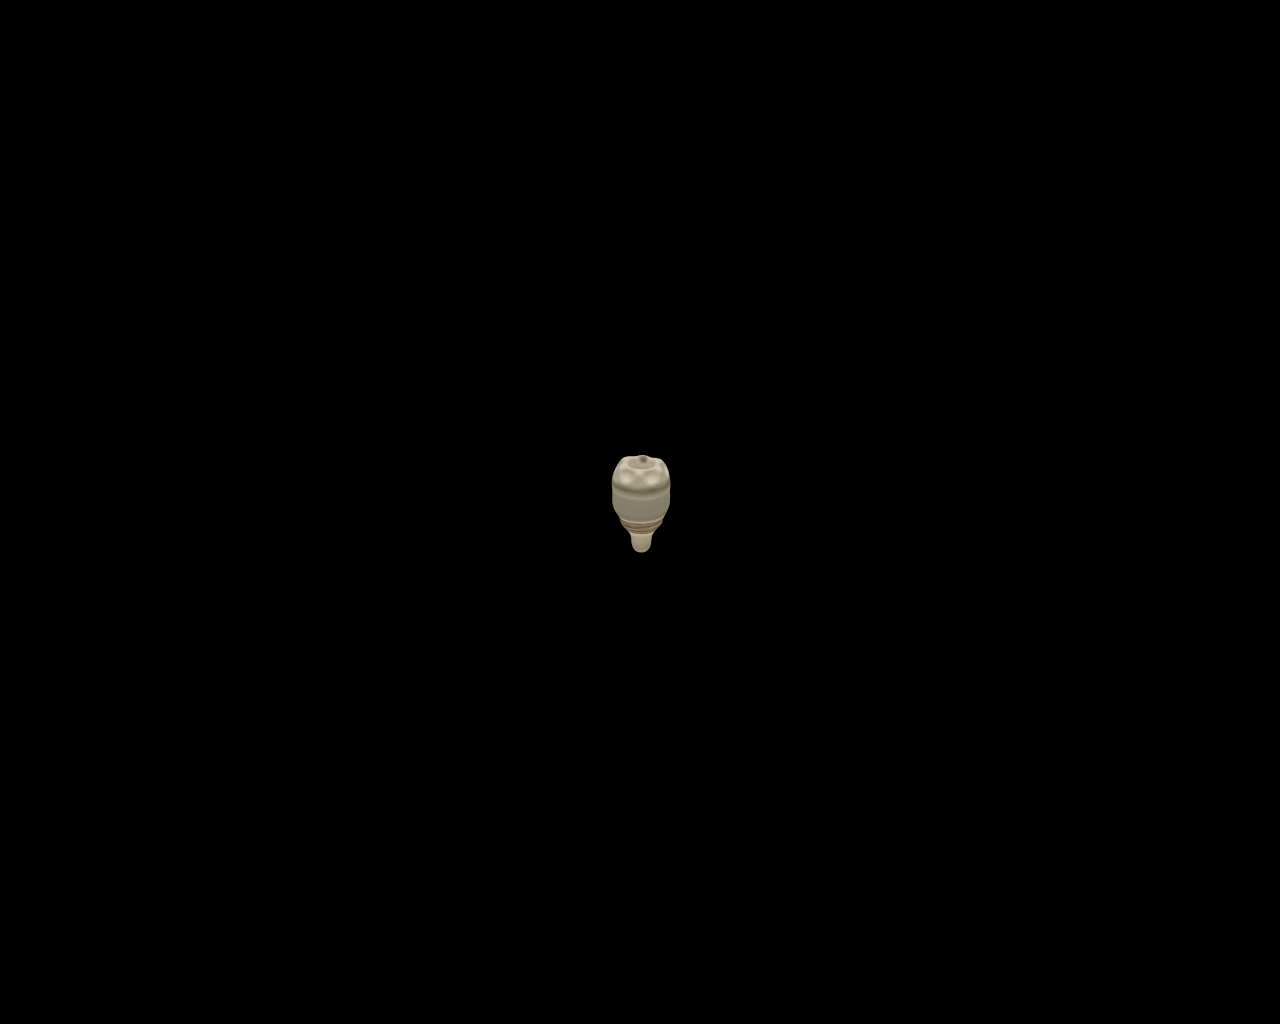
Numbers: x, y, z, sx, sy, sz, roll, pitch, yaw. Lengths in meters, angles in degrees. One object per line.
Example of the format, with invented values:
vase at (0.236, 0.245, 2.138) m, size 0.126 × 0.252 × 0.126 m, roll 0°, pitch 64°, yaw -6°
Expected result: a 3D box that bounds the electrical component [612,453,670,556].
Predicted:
electrical component at (0.001, -0.003, 0.650) m, size 0.035 × 0.061 × 0.035 m, roll 0°, pitch 28°, yaw 0°
